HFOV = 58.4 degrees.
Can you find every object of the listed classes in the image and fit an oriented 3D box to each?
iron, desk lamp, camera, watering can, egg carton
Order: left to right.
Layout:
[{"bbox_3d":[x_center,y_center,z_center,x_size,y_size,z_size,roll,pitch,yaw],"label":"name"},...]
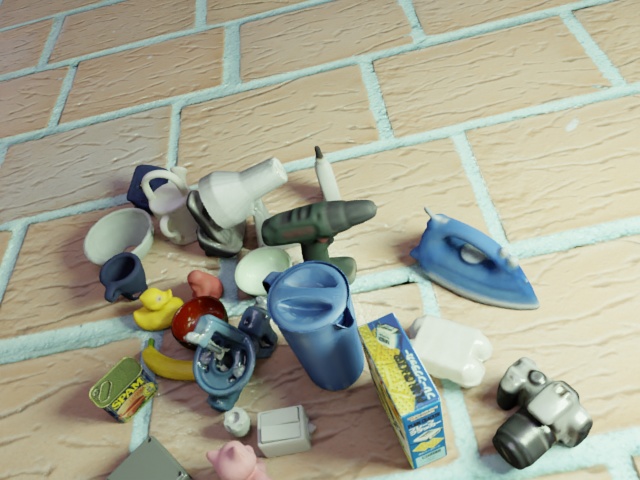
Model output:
[{"bbox_3d":[-0.335,-0.091,1.299,0.101,0.194,0.172,-21,49,-3],"label":"watering can"},{"bbox_3d":[-0.129,-0.075,1.217,0.203,0.214,0.117,-15,49,3],"label":"desk lamp"},{"bbox_3d":[0.218,0.193,0.995,0.150,0.069,0.107,14,56,25],"label":"egg carton"},{"bbox_3d":[0.293,0.028,1.066,0.257,0.142,0.119,29,63,33],"label":"iron"},{"bbox_3d":[0.321,0.271,0.881,0.137,0.101,0.142,-35,51,-15],"label":"camera"}]

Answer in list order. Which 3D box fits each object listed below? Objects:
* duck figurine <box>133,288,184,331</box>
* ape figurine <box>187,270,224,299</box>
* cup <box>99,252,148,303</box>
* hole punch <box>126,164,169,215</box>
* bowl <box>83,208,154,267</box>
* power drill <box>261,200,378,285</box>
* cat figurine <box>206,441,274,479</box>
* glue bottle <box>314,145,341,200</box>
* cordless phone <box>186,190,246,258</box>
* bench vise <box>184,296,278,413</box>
[{"bbox_3d":[-0.342,0.135,1.183,0.104,0.086,0.077,-21,49,-3],"label":"duck figurine"},{"bbox_3d":[-0.246,0.093,1.188,0.076,0.092,0.077,-11,49,6],"label":"ape figurine"},{"bbox_3d":[-0.414,0.098,1.227,0.091,0.095,0.118,1,51,16],"label":"cup"},{"bbox_3d":[-0.419,-0.124,1.418,0.108,0.091,0.101,9,54,22],"label":"hole punch"},{"bbox_3d":[-0.453,0.009,1.326,0.167,0.075,0.167,-7,49,9],"label":"bowl"},{"bbox_3d":[0.010,0.004,1.117,0.229,0.209,0.075,-5,50,11],"label":"power drill"},{"bbox_3d":[-0.115,0.369,0.905,0.127,0.118,0.067,29,63,33],"label":"cat figurine"},{"bbox_3d":[0.011,-0.142,1.263,0.037,0.173,0.078,-22,49,-3],"label":"glue bottle"},{"bbox_3d":[-0.232,-0.061,1.252,0.094,0.185,0.147,-8,49,9],"label":"cordless phone"},{"bbox_3d":[-0.166,0.173,1.014,0.121,0.220,0.207,0,51,15],"label":"bench vise"}]
